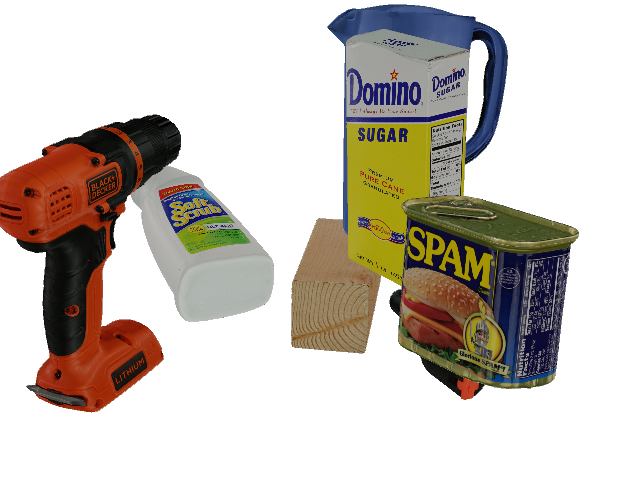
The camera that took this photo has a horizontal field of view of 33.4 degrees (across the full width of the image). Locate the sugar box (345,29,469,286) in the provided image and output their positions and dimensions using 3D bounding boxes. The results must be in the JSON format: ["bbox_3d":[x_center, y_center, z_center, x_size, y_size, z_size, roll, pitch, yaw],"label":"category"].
[{"bbox_3d":[0.060,-0.057,0.775,0.048,0.176,0.093,-20,29,-32],"label":"sugar box"}]

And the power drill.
[{"bbox_3d":[-0.155,0.012,0.766,0.057,0.188,0.184,10,24,26],"label":"power drill"}]

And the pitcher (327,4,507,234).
[{"bbox_3d":[0.095,-0.120,1.107,0.149,0.243,0.144,12,15,33],"label":"pitcher"}]

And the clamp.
[{"bbox_3d":[0.146,0.097,1.072,0.120,0.039,0.171,-8,32,-8],"label":"clamp"}]

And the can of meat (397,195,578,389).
[{"bbox_3d":[0.088,0.027,0.591,0.057,0.084,0.102,-8,18,-34],"label":"can of meat"}]

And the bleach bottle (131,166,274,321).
[{"bbox_3d":[-0.141,-0.013,1.093,0.102,0.068,0.251,-9,33,-26],"label":"bleach bottle"}]

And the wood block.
[{"bbox_3d":[0.024,0.051,1.325,0.091,0.090,0.206,4,22,6],"label":"wood block"}]
